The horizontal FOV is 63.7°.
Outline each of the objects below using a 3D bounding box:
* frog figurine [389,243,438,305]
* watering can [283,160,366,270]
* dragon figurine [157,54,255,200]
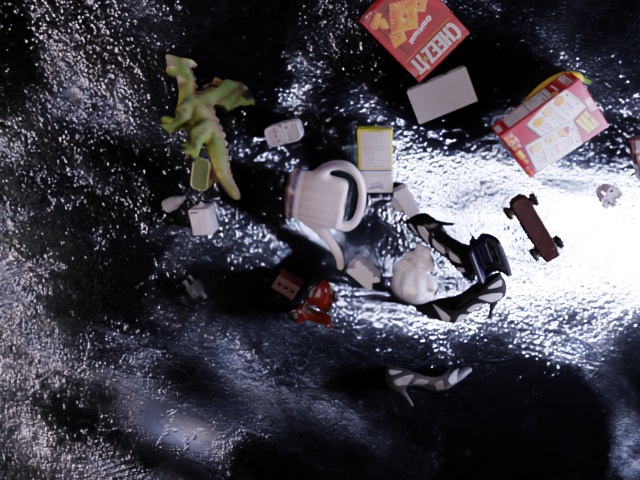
[{"bbox_3d":[0.272,0.097,1.441,0.138,0.124,0.156,37,126,15],"label":"frog figurine"},{"bbox_3d":[0.004,-0.072,1.435,0.224,0.106,0.340,14,123,5],"label":"watering can"},{"bbox_3d":[-0.279,-0.323,1.358,0.243,0.122,0.411,-45,87,-2],"label":"dragon figurine"}]
